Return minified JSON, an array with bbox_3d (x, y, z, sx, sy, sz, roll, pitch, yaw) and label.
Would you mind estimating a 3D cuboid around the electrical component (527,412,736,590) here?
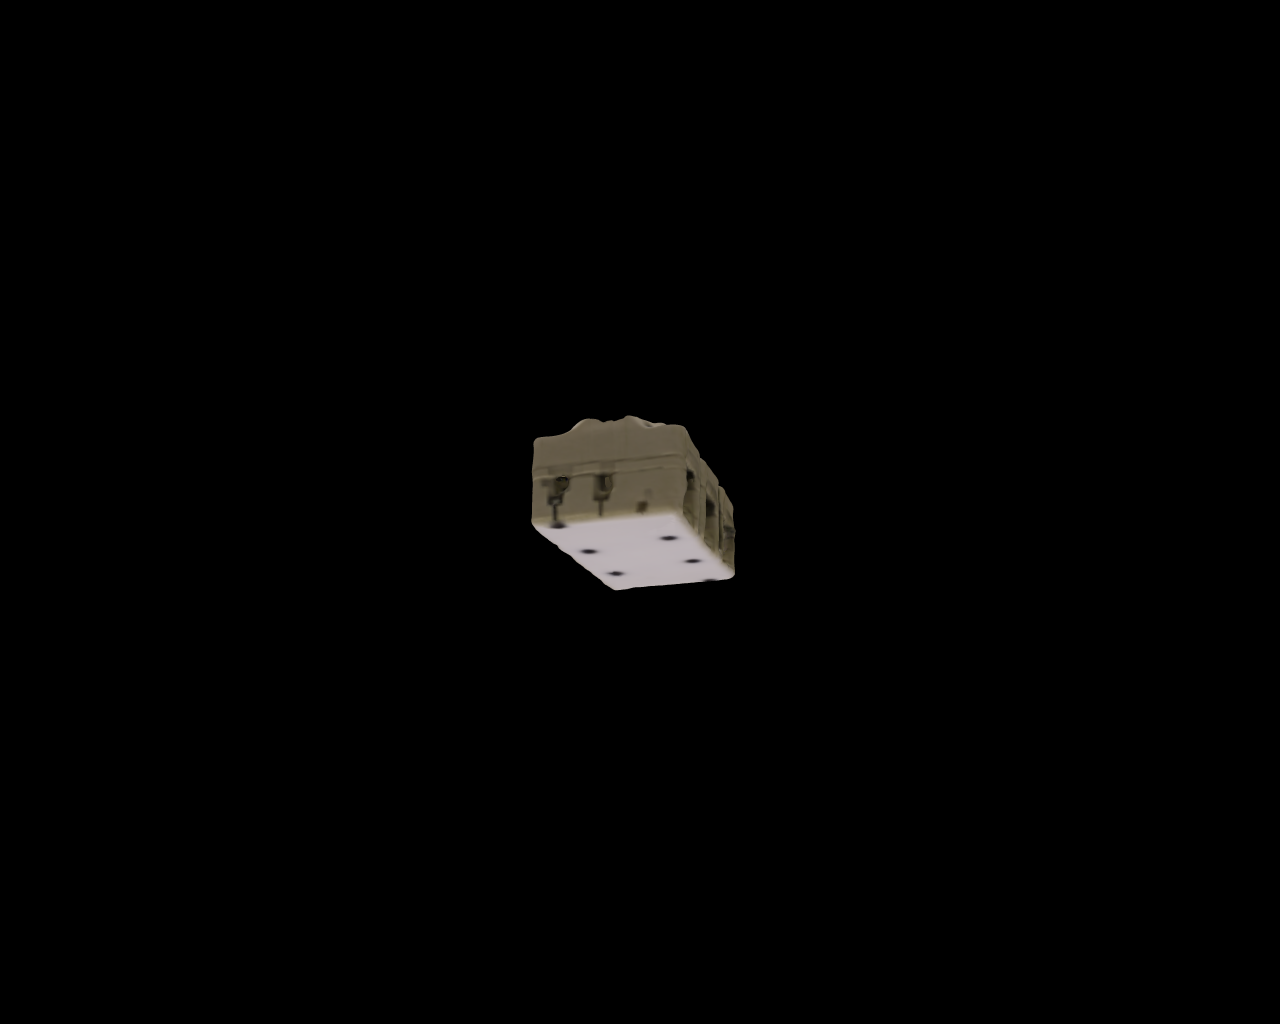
[{"bbox_3d":[0.001,-0.003,0.650,0.089,0.062,0.150,-5,-19,15],"label":"electrical component"}]
